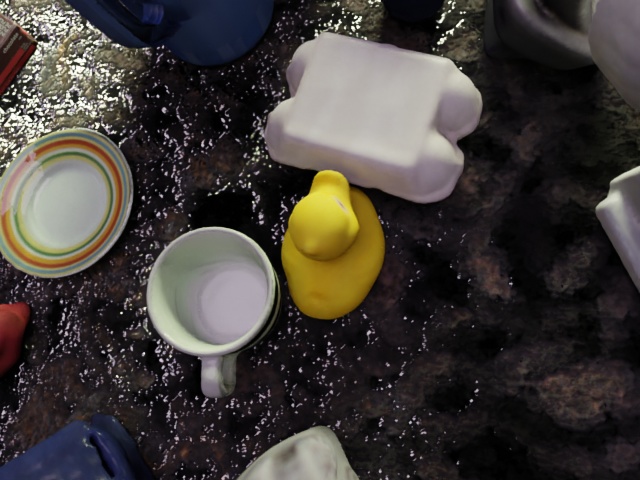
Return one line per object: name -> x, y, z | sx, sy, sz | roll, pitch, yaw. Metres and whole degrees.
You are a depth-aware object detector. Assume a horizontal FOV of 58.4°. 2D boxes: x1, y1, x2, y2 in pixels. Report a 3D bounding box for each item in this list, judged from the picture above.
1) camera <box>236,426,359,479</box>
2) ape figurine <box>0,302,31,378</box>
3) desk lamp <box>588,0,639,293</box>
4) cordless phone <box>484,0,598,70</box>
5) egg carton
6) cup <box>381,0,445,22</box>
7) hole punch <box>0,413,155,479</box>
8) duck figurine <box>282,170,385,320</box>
camera -> -0.026, 0.209, 0.351 | 0.137, 0.101, 0.143 | -29, 73, 4
ape figurine -> -0.280, 0.075, 0.439 | 0.077, 0.092, 0.076 | 18, 81, 15
desk lamp -> 0.228, -0.048, 0.299 | 0.118, 0.214, 0.203 | -23, 74, 6
cordless phone -> 0.158, -0.210, 0.365 | 0.094, 0.185, 0.147 | 0, 77, 12
egg carton -> 0.038, -0.089, 0.423 | 0.150, 0.069, 0.107 | 17, 81, 15
cup -> 0.064, -0.223, 0.435 | 0.091, 0.095, 0.117 | -20, 74, 7
hole punch -> -0.173, 0.186, 0.392 | 0.101, 0.091, 0.108 | -40, 73, 1
duck figurine -> 0.004, 0.001, 0.400 | 0.077, 0.086, 0.104 | 8, 79, 14
